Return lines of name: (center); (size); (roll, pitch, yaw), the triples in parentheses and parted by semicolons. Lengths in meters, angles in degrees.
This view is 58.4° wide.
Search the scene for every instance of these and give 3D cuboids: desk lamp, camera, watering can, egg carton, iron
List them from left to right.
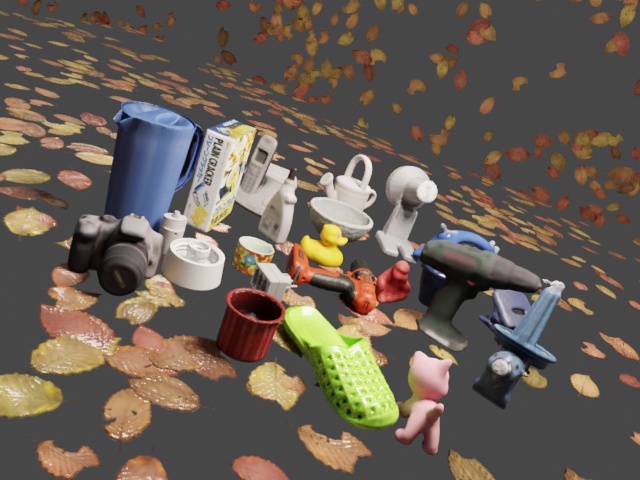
camera: (-0.325, 0.019, 0.913); (0.143, 0.101, 0.136); (14, 22, -17)
egg carton: (-0.137, -0.167, 1.580); (0.150, 0.069, 0.107); (21, 21, -2)
watering can: (0.080, -0.136, 1.535); (0.100, 0.194, 0.173); (34, 25, 31)
desk lamp: (0.233, -0.078, 1.512); (0.118, 0.213, 0.203); (16, 22, -14)
iron: (0.374, 0.041, 1.457); (0.259, 0.141, 0.118); (11, 23, -25)

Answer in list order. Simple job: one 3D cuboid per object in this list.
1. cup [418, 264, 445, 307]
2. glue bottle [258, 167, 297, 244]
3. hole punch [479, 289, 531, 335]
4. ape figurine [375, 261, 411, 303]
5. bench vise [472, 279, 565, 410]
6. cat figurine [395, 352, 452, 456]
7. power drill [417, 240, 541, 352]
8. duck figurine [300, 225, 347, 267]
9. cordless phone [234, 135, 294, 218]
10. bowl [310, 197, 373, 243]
cup: (0.269, 0.105, 1.269); (0.118, 0.095, 0.091); (16, 22, -14)
glue bottle: (-0.083, -0.082, 1.282); (0.037, 0.173, 0.078); (-3, 31, -46)
hole punch: (0.429, 0.170, 1.268); (0.109, 0.091, 0.100); (9, 24, -28)
ape figurine: (0.160, 0.086, 1.218); (0.078, 0.092, 0.076); (22, 21, 2)
bench vise: (0.366, 0.182, 1.002); (0.121, 0.220, 0.208); (25, 21, 10)
cat figurine: (0.159, 0.227, 0.842); (0.067, 0.118, 0.128); (19, 21, -5)
power drill: (0.285, 0.108, 1.121); (0.229, 0.208, 0.076); (32, 24, 26)
duck figurine: (0.012, 0.005, 1.283); (0.105, 0.086, 0.077); (18, 21, -9)
cordless phone: (-0.123, -0.150, 1.391); (0.147, 0.185, 0.094); (29, 22, 19)
bowl: (0.044, -0.039, 1.434); (0.167, 0.075, 0.167); (18, 21, -7)
